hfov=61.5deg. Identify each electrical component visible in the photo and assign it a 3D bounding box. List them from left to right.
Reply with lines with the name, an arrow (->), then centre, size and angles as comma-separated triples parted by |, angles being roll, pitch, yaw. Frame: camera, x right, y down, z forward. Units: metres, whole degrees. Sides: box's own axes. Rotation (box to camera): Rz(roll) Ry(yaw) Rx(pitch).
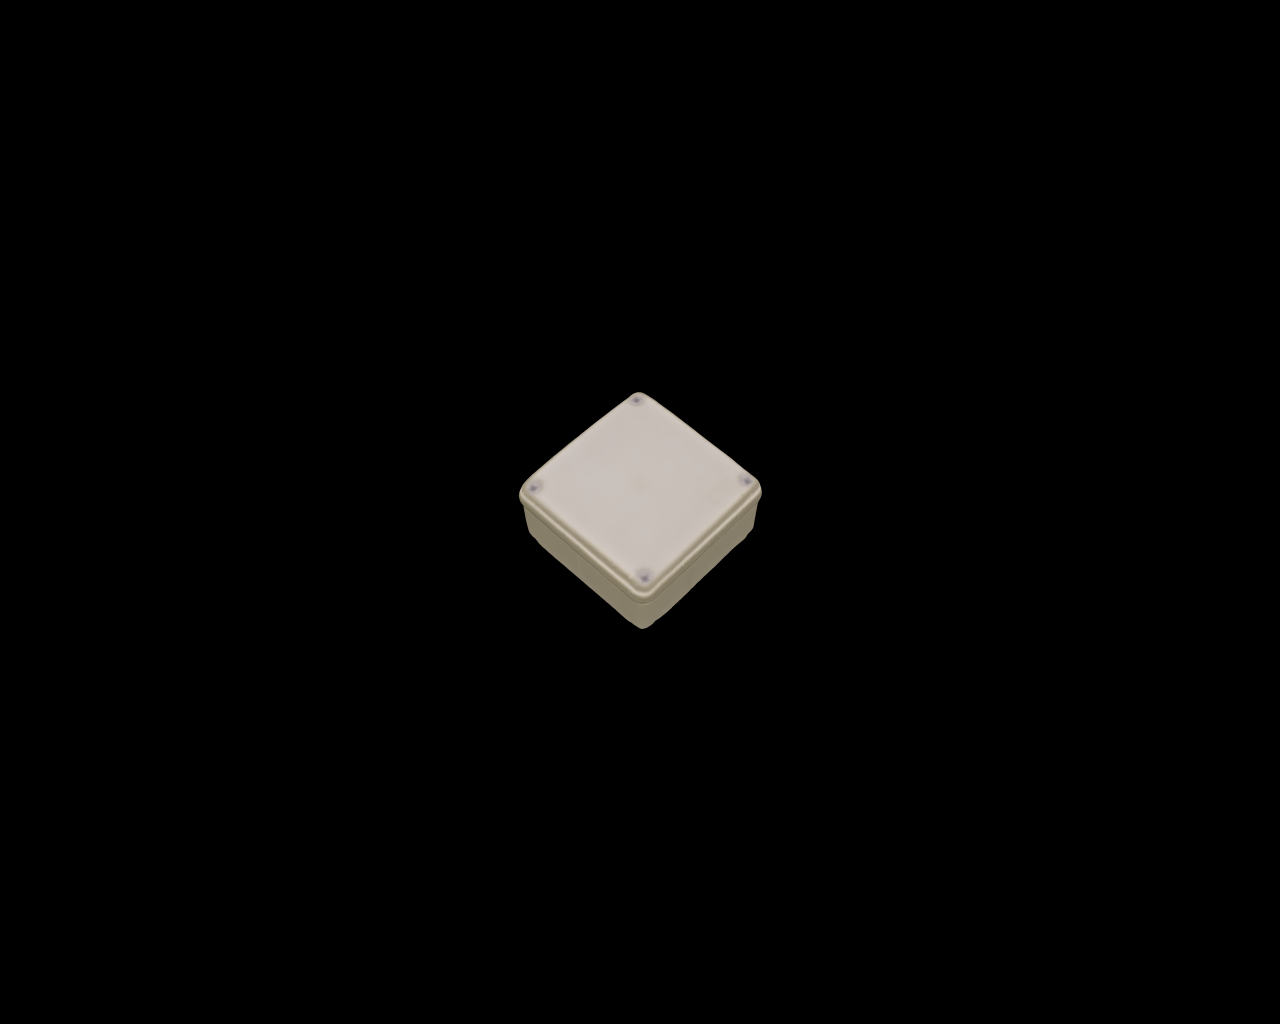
electrical component -> 0.001, -0.003, 0.650 | 0.109, 0.109, 0.056 | 39, -24, 22
